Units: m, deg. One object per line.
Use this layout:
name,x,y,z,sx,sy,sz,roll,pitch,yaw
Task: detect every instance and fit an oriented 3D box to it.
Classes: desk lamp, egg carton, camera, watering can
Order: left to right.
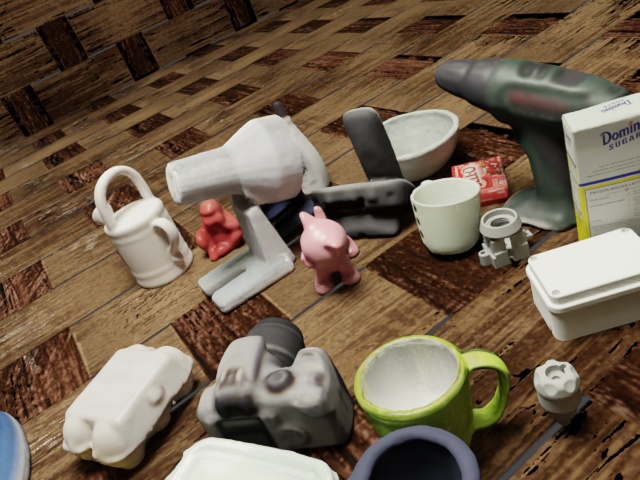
egg carton,-0.215,0.186,0.654,0.107,0.069,0.150,-3,36,30
watering can,-0.297,-0.026,0.916,0.172,0.194,0.101,-10,33,20
desk lamp,-0.108,-0.044,0.802,0.203,0.214,0.117,-34,33,-19
camera,-0.044,0.136,0.590,0.143,0.101,0.137,-12,32,17

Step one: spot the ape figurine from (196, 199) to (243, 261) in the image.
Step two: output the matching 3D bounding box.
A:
ape figurine,-0.168,-0.025,0.931,0.077,0.092,0.076,-10,33,21

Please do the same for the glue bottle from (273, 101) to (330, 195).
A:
glue bottle,-0.044,-0.156,0.976,0.078,0.173,0.037,-8,34,23

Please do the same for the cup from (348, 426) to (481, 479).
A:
cup,0.066,0.203,0.418,0.117,0.095,0.091,-16,31,11

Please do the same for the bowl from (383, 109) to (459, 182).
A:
bowl,0.149,-0.142,0.924,0.167,0.075,0.167,-16,31,11

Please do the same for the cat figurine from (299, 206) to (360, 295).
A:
cat figurine,0.007,0.003,0.748,0.067,0.118,0.127,-18,31,8

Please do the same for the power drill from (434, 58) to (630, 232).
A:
power drill,0.252,-0.119,0.690,0.228,0.209,0.076,15,47,46

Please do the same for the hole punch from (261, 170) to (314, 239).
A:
hole punch,-0.074,-0.065,0.934,0.100,0.091,0.109,13,46,45

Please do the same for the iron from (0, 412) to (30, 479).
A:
iron,-0.408,0.241,0.622,0.118,0.142,0.257,-26,31,-5

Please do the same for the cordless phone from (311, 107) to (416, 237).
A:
cordless phone,0.049,-0.100,0.815,0.147,0.185,0.094,-7,34,25
